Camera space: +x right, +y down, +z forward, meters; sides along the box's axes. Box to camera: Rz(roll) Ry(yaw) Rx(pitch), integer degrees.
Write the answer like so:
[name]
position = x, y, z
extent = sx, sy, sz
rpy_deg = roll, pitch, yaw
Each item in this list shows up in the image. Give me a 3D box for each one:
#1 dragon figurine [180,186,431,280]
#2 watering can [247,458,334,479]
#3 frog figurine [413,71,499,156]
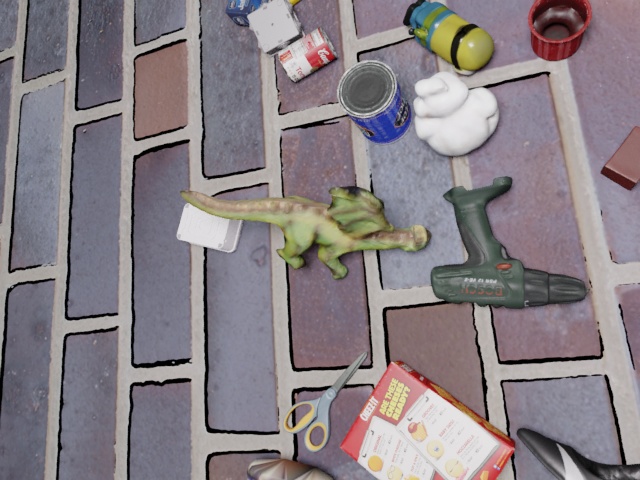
[dragon figurine]
position = 0.003, -0.042, 0.826
extent = 0.239, 0.408, 0.124
rpy_deg = -33, 47, 53
[watering can]
position = -0.020, 0.480, 0.821
extent = 0.347, 0.103, 0.226
rpy_deg = 3, 80, 22
[frog figurine]
position = 0.222, -0.210, 0.847
extent = 0.137, 0.158, 0.124
rpy_deg = -10, 78, 19
